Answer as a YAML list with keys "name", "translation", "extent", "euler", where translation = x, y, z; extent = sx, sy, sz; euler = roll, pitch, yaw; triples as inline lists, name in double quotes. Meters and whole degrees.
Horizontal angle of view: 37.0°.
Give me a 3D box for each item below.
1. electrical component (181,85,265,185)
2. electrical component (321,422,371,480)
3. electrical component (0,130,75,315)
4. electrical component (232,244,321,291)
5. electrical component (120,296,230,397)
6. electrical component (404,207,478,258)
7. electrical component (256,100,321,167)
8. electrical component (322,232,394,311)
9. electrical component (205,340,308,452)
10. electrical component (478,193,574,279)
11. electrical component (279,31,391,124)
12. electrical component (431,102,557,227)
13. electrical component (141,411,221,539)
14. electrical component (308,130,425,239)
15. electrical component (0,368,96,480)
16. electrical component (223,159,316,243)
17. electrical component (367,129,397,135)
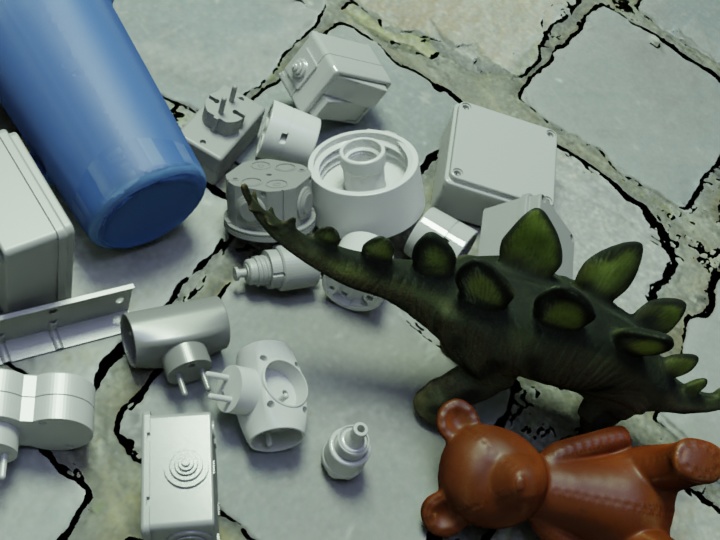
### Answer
- name: "electrical component"
  translation: [-0.124, -0.135, 0.970]
  extent: [0.047, 0.075, 0.083]
  euler: [30, 51, 3]
- name: "electrical component"
  translation: [-0.008, 0.135, 0.825]
  extent: [0.035, 0.061, 0.035]
  euler: [9, 53, -13]
- name: "electrical component"
  translation: [-0.268, -0.031, 0.823]
  extent: [0.056, 0.108, 0.108]
  euler: [-24, 66, -29]
- name: "electrical component"
  translation: [-0.070, -0.002, 0.915]
  extent: [0.078, 0.040, 0.040]
  euler: [-8, 59, -24]
- name: "electrical component"
  translation: [-0.139, 0.063, 0.842]
  extent: [0.077, 0.043, 0.079]
  euler: [-11, 60, -26]
- name: "electrical component"
  translation: [0.072, -0.024, 0.974]
  extent: [0.047, 0.055, 0.055]
  euler: [34, 52, 11]
- name: "electrical component"
  translation: [-0.066, -0.124, 0.997]
  extent: [0.047, 0.055, 0.055]
  euler: [17, 52, -12]
- name: "electrical component"
  translation: [0.000, 0.000, 0.931]
  extent: [0.055, 0.055, 0.047]
  euler: [23, 48, -3]
- name: "electrical component"
  translation: [-0.084, 0.094, 0.830]
  extent: [0.079, 0.044, 0.077]
  euler: [15, 48, -37]
- name: "electrical component"
  translation: [0.149, -0.003, 0.961]
  extent: [0.078, 0.057, 0.113]
  euler: [47, 40, -36]
- name: "electrical component"
  translation: [-0.026, -0.180, 1.027]
  extent: [0.096, 0.061, 0.061]
  euler: [1, 52, -47]
- name: "electrical component"
  translation: [0.131, -0.096, 1.044]
  extent: [0.109, 0.056, 0.108]
  euler: [17, 52, -7]
- name: "electrical component"
  translation: [-0.123, 0.154, 0.748]
  extent: [0.048, 0.099, 0.099]
  euler: [-3, 56, -6]
- name: "electrical component"
  translation: [0.004, -0.083, 0.964]
  extent: [0.108, 0.060, 0.108]
  euler: [-3, 42, 2]
- name: "electrical component"
  translation: [-0.259, 0.113, 0.758]
  extent: [0.138, 0.052, 0.073]
  euler: [5, 54, -16]
- name: "electrical component"
  translation: [-0.078, -0.059, 0.931]
  extent: [0.080, 0.051, 0.080]
  euler: [1, 27, -1]
- name: "electrical component"
  translation: [0.005, -0.118, 1.030]
  extent: [0.061, 0.035, 0.035]
  euler: [6, 54, -12]
